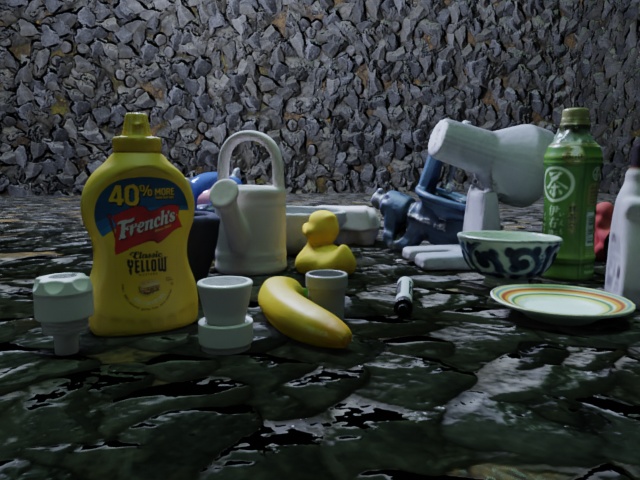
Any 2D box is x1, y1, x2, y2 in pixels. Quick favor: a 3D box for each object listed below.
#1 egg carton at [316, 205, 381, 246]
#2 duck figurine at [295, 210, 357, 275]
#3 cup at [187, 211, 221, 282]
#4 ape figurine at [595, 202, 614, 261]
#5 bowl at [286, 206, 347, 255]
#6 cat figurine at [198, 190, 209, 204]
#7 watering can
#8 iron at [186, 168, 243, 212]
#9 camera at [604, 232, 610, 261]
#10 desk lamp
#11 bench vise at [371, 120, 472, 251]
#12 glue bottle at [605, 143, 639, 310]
[{"bbox_3d":[0.040,-0.028,1.081,0.150,0.069,0.107,1,8,5],"label":"egg carton"},{"bbox_3d":[0.007,0.003,0.784,0.078,0.086,0.104,-5,9,-33],"label":"duck figurine"},{"bbox_3d":[-0.166,0.016,0.642,0.117,0.095,0.092,7,10,40],"label":"cup"},{"bbox_3d":[0.446,-0.014,0.907,0.076,0.092,0.078,2,8,13],"label":"ape figurine"},{"bbox_3d":[-0.038,-0.015,0.959,0.167,0.075,0.167,0,8,0],"label":"bowl"},{"bbox_3d":[-0.201,-0.059,1.122,0.127,0.118,0.067,2,8,11],"label":"cat figurine"},{"bbox_3d":[-0.096,-0.053,0.787,0.101,0.194,0.172,-1,8,-7],"label":"watering can"},{"bbox_3d":[-0.188,-0.047,0.941,0.118,0.141,0.259,3,8,20],"label":"iron"},{"bbox_3d":[0.452,-0.002,0.779,0.137,0.101,0.143,-2,8,-13],"label":"camera"},{"bbox_3d":[0.234,-0.068,0.841,0.203,0.213,0.117,-1,8,-12],"label":"desk lamp"},{"bbox_3d":[0.180,-0.086,0.953,0.207,0.220,0.122,2,8,15],"label":"bench vise"},{"bbox_3d":[0.335,-0.017,0.612,0.037,0.173,0.078,2,8,15],"label":"glue bottle"}]
